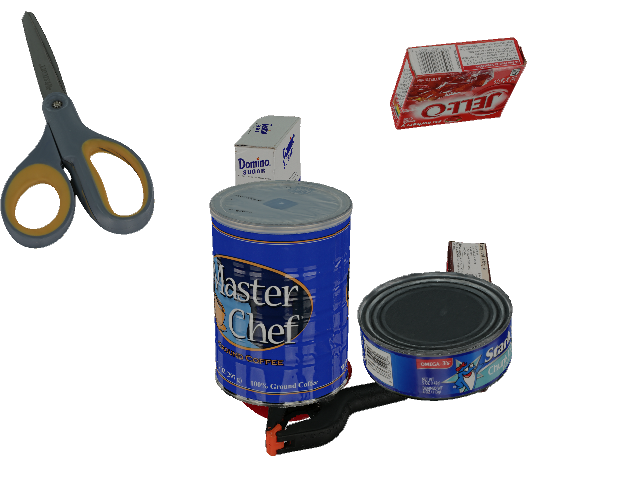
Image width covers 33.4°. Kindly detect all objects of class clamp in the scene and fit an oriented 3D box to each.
[{"bbox_3d":[-0.002,0.157,1.087,0.171,0.039,0.120,-23,34,-36],"label":"clamp"}]

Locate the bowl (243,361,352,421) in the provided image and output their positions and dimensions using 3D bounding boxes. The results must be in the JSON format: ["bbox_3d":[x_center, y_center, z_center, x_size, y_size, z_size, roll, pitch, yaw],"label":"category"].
[{"bbox_3d":[-0.043,0.176,1.316,0.162,0.055,0.162,4,23,-2],"label":"bowl"}]

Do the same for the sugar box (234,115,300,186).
[{"bbox_3d":[-0.049,-0.022,1.013,0.048,0.176,0.093,4,24,13],"label":"sugar box"}]

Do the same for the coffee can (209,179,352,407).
[{"bbox_3d":[-0.029,0.037,0.789,0.103,0.140,0.103,0,21,0],"label":"coffee can"}]

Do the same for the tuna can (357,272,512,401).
[{"bbox_3d":[0.065,0.053,0.599,0.086,0.034,0.086,-5,27,3],"label":"tuna can"}]

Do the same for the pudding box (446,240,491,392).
[{"bbox_3d":[0.125,0.064,0.914,0.039,0.090,0.113,1,26,2],"label":"pudding box"}]

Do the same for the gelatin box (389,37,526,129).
[{"bbox_3d":[0.103,-0.119,0.814,0.089,0.030,0.073,-7,-24,-11],"label":"gelatin box"}]

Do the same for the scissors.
[{"bbox_3d":[-0.174,-0.067,0.652,0.096,0.202,0.016,-31,-32,-20],"label":"scissors"}]
